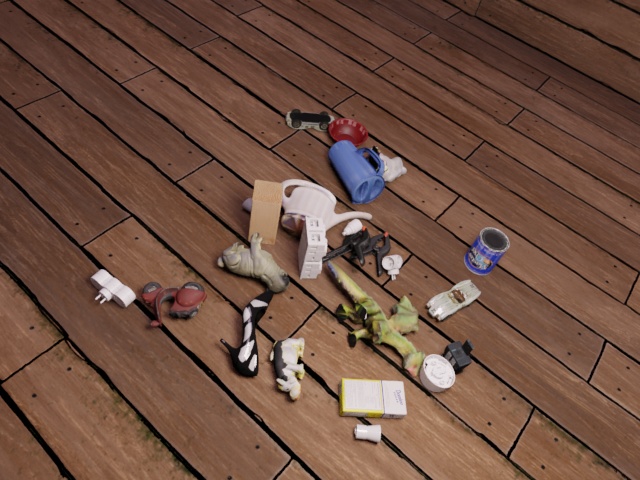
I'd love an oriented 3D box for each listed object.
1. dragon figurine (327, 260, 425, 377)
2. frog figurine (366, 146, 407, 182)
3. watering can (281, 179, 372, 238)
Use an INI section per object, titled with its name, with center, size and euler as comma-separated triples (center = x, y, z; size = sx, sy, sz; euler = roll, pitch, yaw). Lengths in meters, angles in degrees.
[dragon figurine]
center = 0.189, 0.220, 1.564
size = 0.243, 0.119, 0.419
euler = 1, 51, -33
[frog figurine]
center = 0.249, -0.278, 1.976
size = 0.159, 0.121, 0.139
euler = 13, 29, -51
[watering can]
center = 0.005, -0.088, 1.756
size = 0.347, 0.102, 0.230
euler = 24, 51, -5
